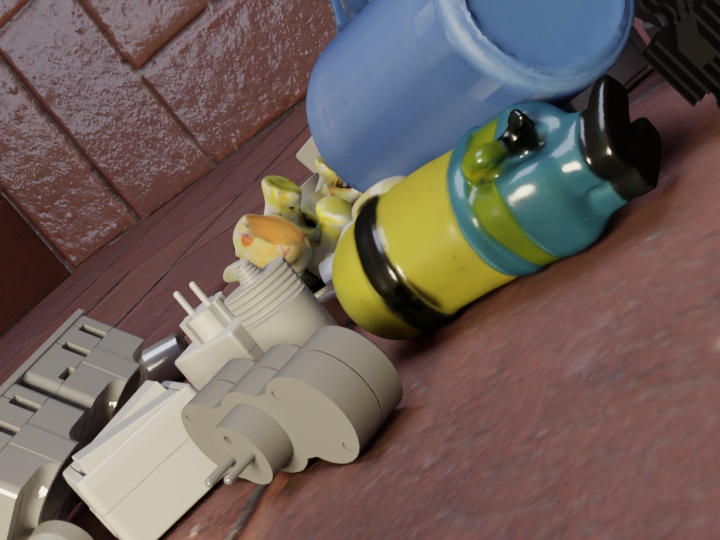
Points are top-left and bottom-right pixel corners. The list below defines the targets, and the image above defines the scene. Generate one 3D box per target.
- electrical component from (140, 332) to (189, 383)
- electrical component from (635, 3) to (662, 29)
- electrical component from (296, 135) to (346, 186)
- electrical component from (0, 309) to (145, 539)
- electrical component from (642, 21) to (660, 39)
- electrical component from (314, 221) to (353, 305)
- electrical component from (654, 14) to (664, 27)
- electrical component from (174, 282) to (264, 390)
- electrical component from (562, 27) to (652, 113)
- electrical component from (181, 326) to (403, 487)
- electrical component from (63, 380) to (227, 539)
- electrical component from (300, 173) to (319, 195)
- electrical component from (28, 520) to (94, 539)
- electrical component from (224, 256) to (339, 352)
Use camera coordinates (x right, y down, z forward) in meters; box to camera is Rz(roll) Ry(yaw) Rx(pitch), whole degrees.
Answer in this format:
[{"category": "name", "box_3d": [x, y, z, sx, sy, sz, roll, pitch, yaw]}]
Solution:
[{"category": "electrical component", "box_3d": [-0.164, 0.078, 0.893, 0.046, 0.040, 0.040, -31, 13, 5]}, {"category": "electrical component", "box_3d": [0.198, -0.213, 0.674, 0.109, 0.056, 0.108, 2, -42, -50]}, {"category": "electrical component", "box_3d": [0.003, -0.106, 0.937, 0.100, 0.100, 0.048, -42, 10, 46]}, {"category": "electrical component", "box_3d": [-0.200, 0.118, 0.679, 0.186, 0.060, 0.105, -64, -5, -64]}, {"category": "electrical component", "box_3d": [0.217, -0.196, 0.779, 0.040, 0.046, 0.040, -36, 13, 9]}, {"category": "electrical component", "box_3d": [0.000, 0.000, 0.681, 0.077, 0.047, 0.065, -35, 12, 15]}, {"category": "electrical component", "box_3d": [0.245, -0.182, 0.608, 0.150, 0.061, 0.089, -36, 12, 8]}, {"category": "electrical component", "box_3d": [-0.098, 0.041, 0.743, 0.066, 0.076, 0.047, -28, 16, 39]}, {"category": "electrical component", "box_3d": [0.152, -0.142, 0.729, 0.096, 0.061, 0.061, -40, 12, -7]}, {"category": "electrical component", "box_3d": [-0.046, 0.077, 0.516, 0.138, 0.052, 0.073, -22, 20, 52]}, {"category": "electrical component", "box_3d": [-0.112, 0.101, 0.601, 0.096, 0.061, 0.062, -43, 13, -20]}, {"category": "electrical component", "box_3d": [-0.058, -0.032, 0.925, 0.099, 0.064, 0.099, -36, 12, 9]}, {"category": "electrical component", "box_3d": [-0.169, 0.165, 0.582, 0.040, 0.040, 0.046, -31, 18, 29]}, {"category": "electrical component", "box_3d": [-0.043, 0.028, 0.620, 0.043, 0.081, 0.043, -36, 12, 9]}]
